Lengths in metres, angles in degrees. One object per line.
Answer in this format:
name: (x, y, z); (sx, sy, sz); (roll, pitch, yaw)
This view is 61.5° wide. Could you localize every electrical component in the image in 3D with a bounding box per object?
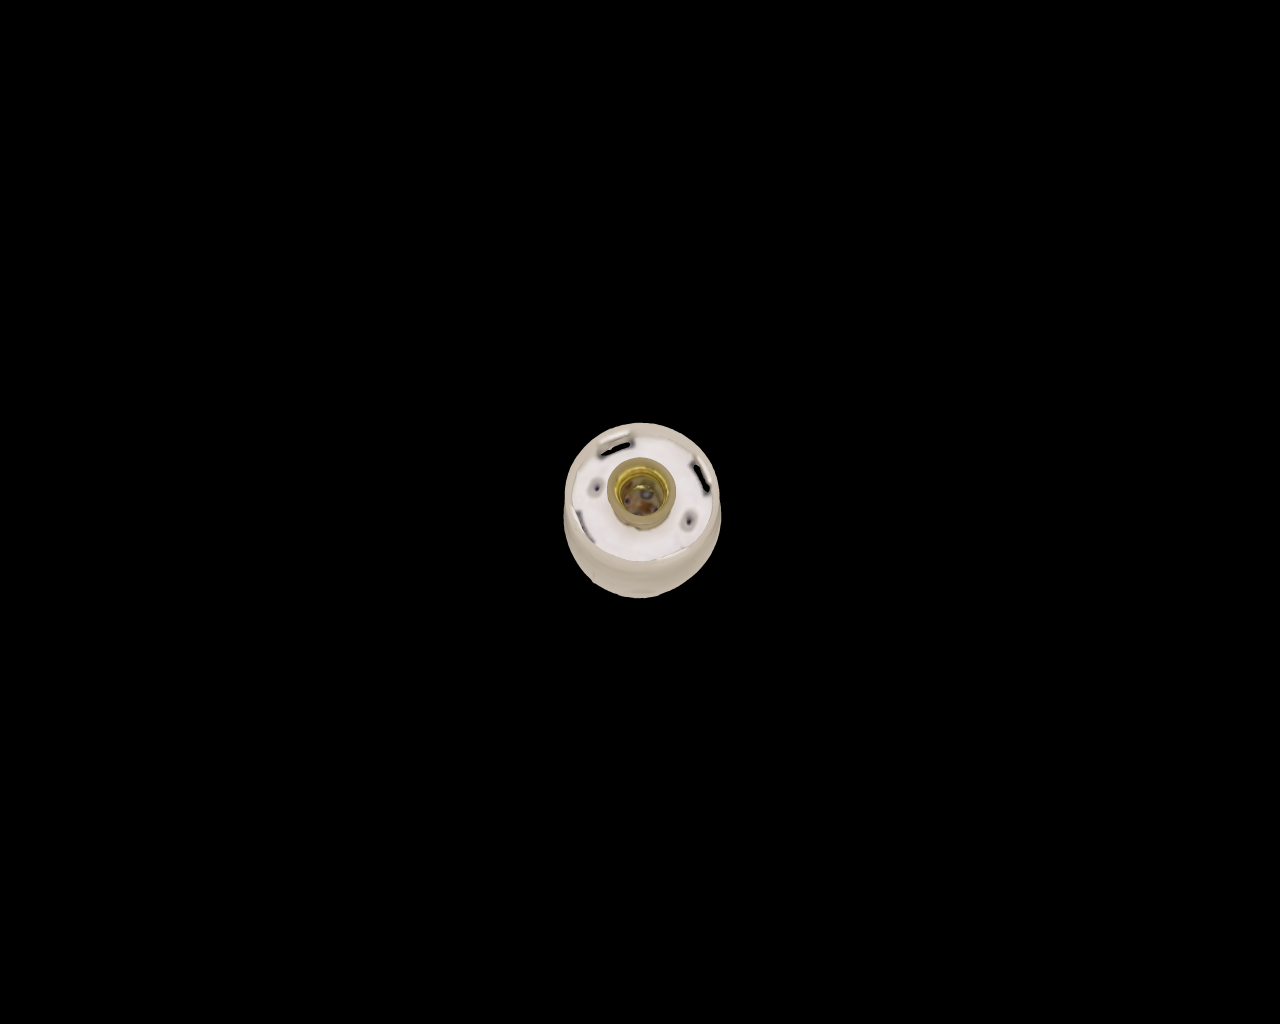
electrical component: (0.001, -0.003, 0.650); (0.099, 0.099, 0.064); (0, -20, 0)
